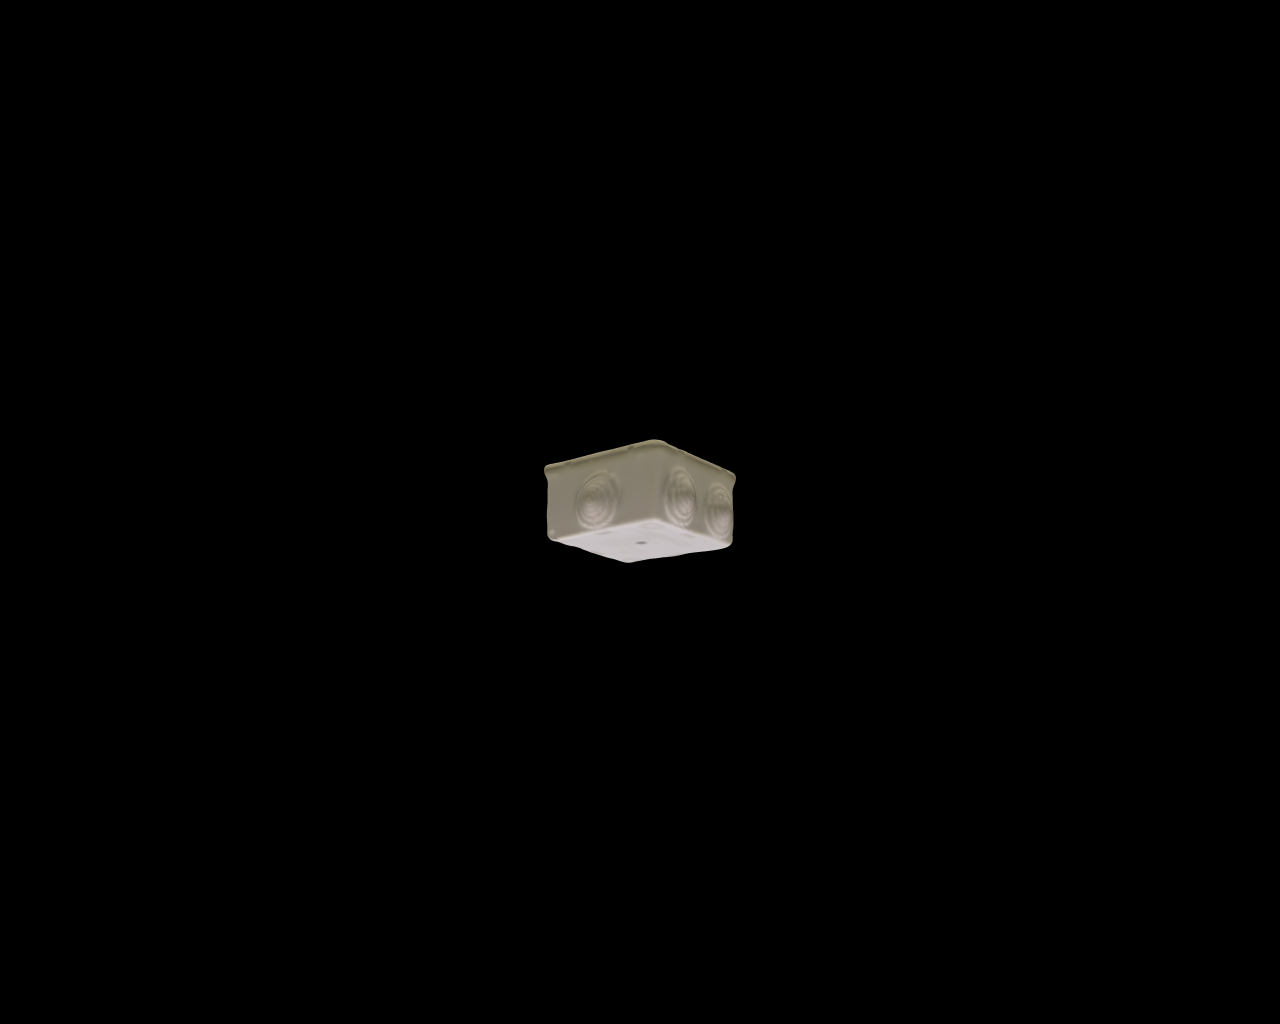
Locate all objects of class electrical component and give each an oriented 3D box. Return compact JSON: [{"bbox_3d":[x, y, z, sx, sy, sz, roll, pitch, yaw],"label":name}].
[{"bbox_3d":[0.001,-0.003,0.650,0.099,0.048,0.100,-11,-19,34],"label":"electrical component"}]
